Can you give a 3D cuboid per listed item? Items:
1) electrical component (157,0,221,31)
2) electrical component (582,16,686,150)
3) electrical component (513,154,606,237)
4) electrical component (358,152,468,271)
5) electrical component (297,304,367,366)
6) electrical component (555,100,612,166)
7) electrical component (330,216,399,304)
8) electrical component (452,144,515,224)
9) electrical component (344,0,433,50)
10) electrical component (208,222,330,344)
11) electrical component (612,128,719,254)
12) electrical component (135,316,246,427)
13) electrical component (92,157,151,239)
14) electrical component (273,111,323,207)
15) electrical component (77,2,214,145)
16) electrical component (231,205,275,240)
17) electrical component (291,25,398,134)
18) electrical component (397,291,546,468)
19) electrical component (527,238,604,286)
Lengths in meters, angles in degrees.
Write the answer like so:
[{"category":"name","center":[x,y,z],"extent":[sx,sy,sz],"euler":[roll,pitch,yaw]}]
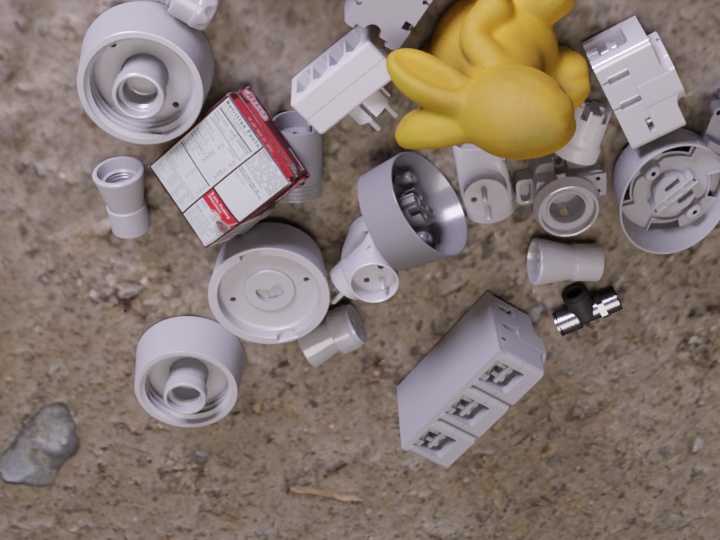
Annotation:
[{"category":"electrical component","center":[-0.140,-0.213,0.830],"extent":[0.061,0.035,0.035],"euler":[28,121,-18]},{"category":"electrical component","center":[0.227,-0.154,0.876],"extent":[0.056,0.050,0.089],"euler":[-26,124,16]},{"category":"electrical component","center":[0.177,-0.066,0.935],"extent":[0.078,0.057,0.058],"euler":[-7,126,3]},{"category":"electrical component","center":[0.043,-0.050,0.919],"extent":[0.064,0.099,0.099],"euler":[-22,124,21]},{"category":"electrical component","center":[-0.027,0.062,1.029],"extent":[0.055,0.045,0.045],"euler":[-25,123,15]},{"category":"electrical component","center":[0.188,-0.117,0.909],"extent":[0.040,0.040,0.046],"euler":[11,120,-10]},{"category":"electrical component","center":[0.000,0.000,0.964],"extent":[0.043,0.077,0.079],"euler":[34,119,-23]},{"category":"electrical component","center":[0.106,-0.072,0.914],"extent":[0.043,0.079,0.077],"euler":[-10,126,10]},{"category":"electrical component","center":[0.030,-0.223,0.814],"extent":[0.050,0.055,0.089],"euler":[26,121,-19]},{"category":"electrical component","center":[-0.081,0.007,0.976],"extent":[0.108,0.060,0.108],"euler":[-1,126,-1]},{"category":"electrical component","center":[0.268,-0.070,0.930],"extent":[0.099,0.064,0.099],"euler":[-1,126,-1]},{"category":"electrical component","center":[-0.167,0.105,1.045],"extent":[0.108,0.060,0.108],"euler":[-1,126,-1]},{"category":"electrical component","center":[-0.204,-0.060,0.936],"extent":[0.044,0.044,0.065],"euler":[-3,131,0]},{"category":"electrical component","center":[-0.053,-0.090,0.917],"extent":[0.043,0.043,0.081],"euler":[0,126,-2]},{"category":"electrical component","center":[-0.173,-0.151,0.857],"extent":[0.108,0.060,0.108],"euler":[-1,126,-1]},{"category":"electrical component","center":[-0.103,-0.053,0.946],"extent":[0.040,0.040,0.046],"euler":[32,125,-23]},{"category":"electrical component","center":[-0.001,-0.144,0.877],"extent":[0.083,0.047,0.076],"euler":[-35,120,22]},{"category":"electrical component","center":[0.106,0.109,1.040],"extent":[0.062,0.089,0.150],"euler":[29,120,-21]},{"category":"electrical component","center":[0.191,-0.007,0.989],"extent":[0.065,0.044,0.044],"euler":[1,126,-8]}]
